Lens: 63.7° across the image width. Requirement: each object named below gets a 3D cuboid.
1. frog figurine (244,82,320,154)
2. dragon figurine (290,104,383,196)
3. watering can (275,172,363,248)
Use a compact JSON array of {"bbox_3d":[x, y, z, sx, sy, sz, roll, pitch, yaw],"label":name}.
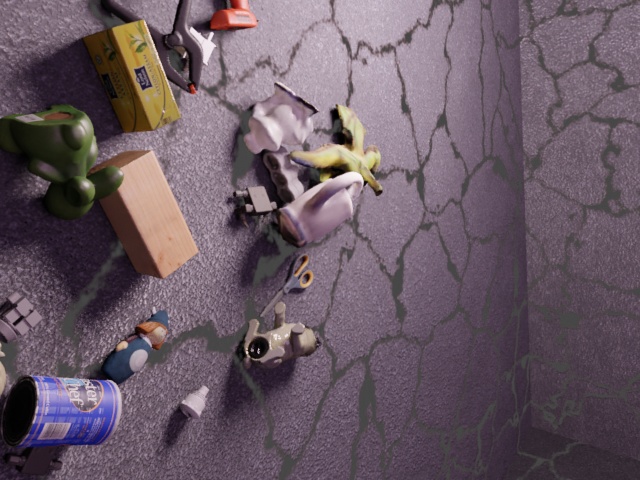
[{"bbox_3d":[-0.094,-0.252,1.142,0.136,0.159,0.124,35,3,-20],"label":"frog figurine"},{"bbox_3d":[0.057,-0.240,1.342,0.121,0.247,0.406,-15,-24,31],"label":"dragon figurine"},{"bbox_3d":[0.004,-0.062,1.234,0.225,0.105,0.343,-33,-10,-9],"label":"watering can"}]
